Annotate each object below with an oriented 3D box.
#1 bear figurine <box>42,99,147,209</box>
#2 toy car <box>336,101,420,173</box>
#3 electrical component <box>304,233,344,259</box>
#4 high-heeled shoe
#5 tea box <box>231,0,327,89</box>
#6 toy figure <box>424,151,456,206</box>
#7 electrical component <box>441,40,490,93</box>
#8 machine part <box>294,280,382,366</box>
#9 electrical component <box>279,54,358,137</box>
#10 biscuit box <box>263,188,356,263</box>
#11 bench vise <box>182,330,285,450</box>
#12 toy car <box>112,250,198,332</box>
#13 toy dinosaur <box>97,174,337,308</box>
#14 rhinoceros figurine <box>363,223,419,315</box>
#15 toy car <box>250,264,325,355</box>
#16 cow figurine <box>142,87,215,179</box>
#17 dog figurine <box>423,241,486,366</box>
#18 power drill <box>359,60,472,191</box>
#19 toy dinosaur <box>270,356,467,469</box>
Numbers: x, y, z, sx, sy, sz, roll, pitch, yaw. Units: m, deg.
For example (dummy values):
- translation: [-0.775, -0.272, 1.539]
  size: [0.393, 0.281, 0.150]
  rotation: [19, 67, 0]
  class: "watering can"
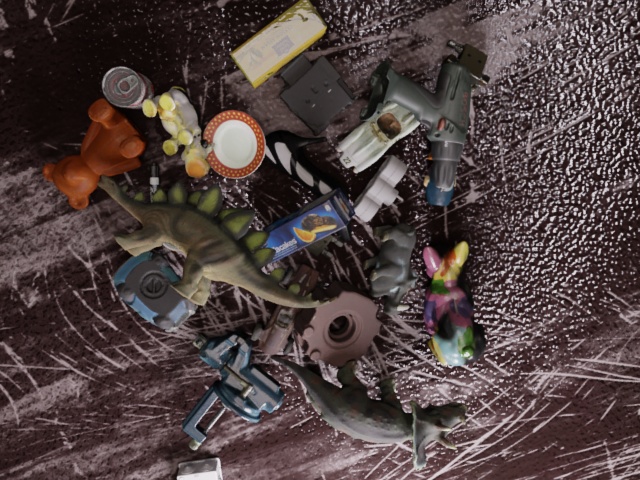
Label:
- translation: [-0.419, -0.150, 0.984]
  size: [0.196, 0.132, 0.120]
  rotation: [-37, 96, -3]
  class: "bear figurine"
- translation: [0.122, -0.213, 1.047]
  size: [0.202, 0.056, 0.073]
  rotation: [-40, 101, 3]
  class: "toy car"
- translation: [-0.002, -0.003, 1.086]
  size: [0.094, 0.021, 0.063]
  rotation: [35, 113, -9]
  class: "electrical component"
- translation: [-0.028, -0.099, 1.056]
  size: [0.145, 0.086, 0.248]
  rotation: [-9, 111, 19]
  class: "high-heeled shoe"
- translation: [-0.076, -0.357, 0.985]
  size: [0.169, 0.098, 0.068]
  rotation: [-37, 100, 4]
  class: "tea box"
- translation: [0.244, -0.147, 1.071]
  size: [0.064, 0.058, 0.154]
  rotation: [-5, 102, -43]
  class: "toy figure"
- translation: [0.282, -0.334, 1.047]
  size: [0.102, 0.045, 0.078]
  rotation: [21, 70, -11]
  class: "electrical component"
- translation: [0.039, 0.172, 1.091]
  size: [0.179, 0.056, 0.179]
  rotation: [-7, 110, -20]
  class: "machine part"
- translation: [-0.012, -0.282, 1.025]
  size: [0.115, 0.058, 0.134]
  rotation: [-44, 101, 2]
  class: "electrical component"
- translation: [-0.033, -0.024, 1.021]
  size: [0.203, 0.059, 0.062]
  rotation: [-26, 105, 35]
  class: "biscuit box"
- translation: [-0.202, 0.309, 1.088]
  size: [0.223, 0.129, 0.240]
  rotation: [39, 88, -12]
  class: "bench vise"
- translation: [-0.317, 0.102, 1.047]
  size: [0.161, 0.103, 0.109]
  rotation: [44, 71, -4]
  class: "toy car"
- translation: [-0.195, 0.017, 0.974]
  size: [0.471, 0.105, 0.198]
  rotation: [37, 81, -3]
  class: "toy dinosaur"
- translation: [0.149, 0.058, 1.097]
  size: [0.112, 0.073, 0.190]
  rotation: [6, 98, -16]
  class: "rhinoceros figurine"
- translation: [-0.065, 0.146, 1.103]
  size: [0.089, 0.053, 0.202]
  rotation: [29, 98, -6]
  class: "toy car"
- translation: [-0.252, -0.201, 1.010]
  size: [0.068, 0.098, 0.167]
  rotation: [-16, 112, 23]
  class: "cow figurine"
- translation: [0.259, 0.112, 1.063]
  size: [0.109, 0.192, 0.219]
  rotation: [-9, 117, 4]
  class: "dog figurine"
- translation: [0.181, -0.223, 0.981]
  size: [0.207, 0.086, 0.232]
  rotation: [14, 91, -15]
  class: "power drill"
- translation: [0.088, 0.343, 1.080]
  size: [0.405, 0.192, 0.131]
  rotation: [16, 97, -9]
  class: "toy dinosaur"
